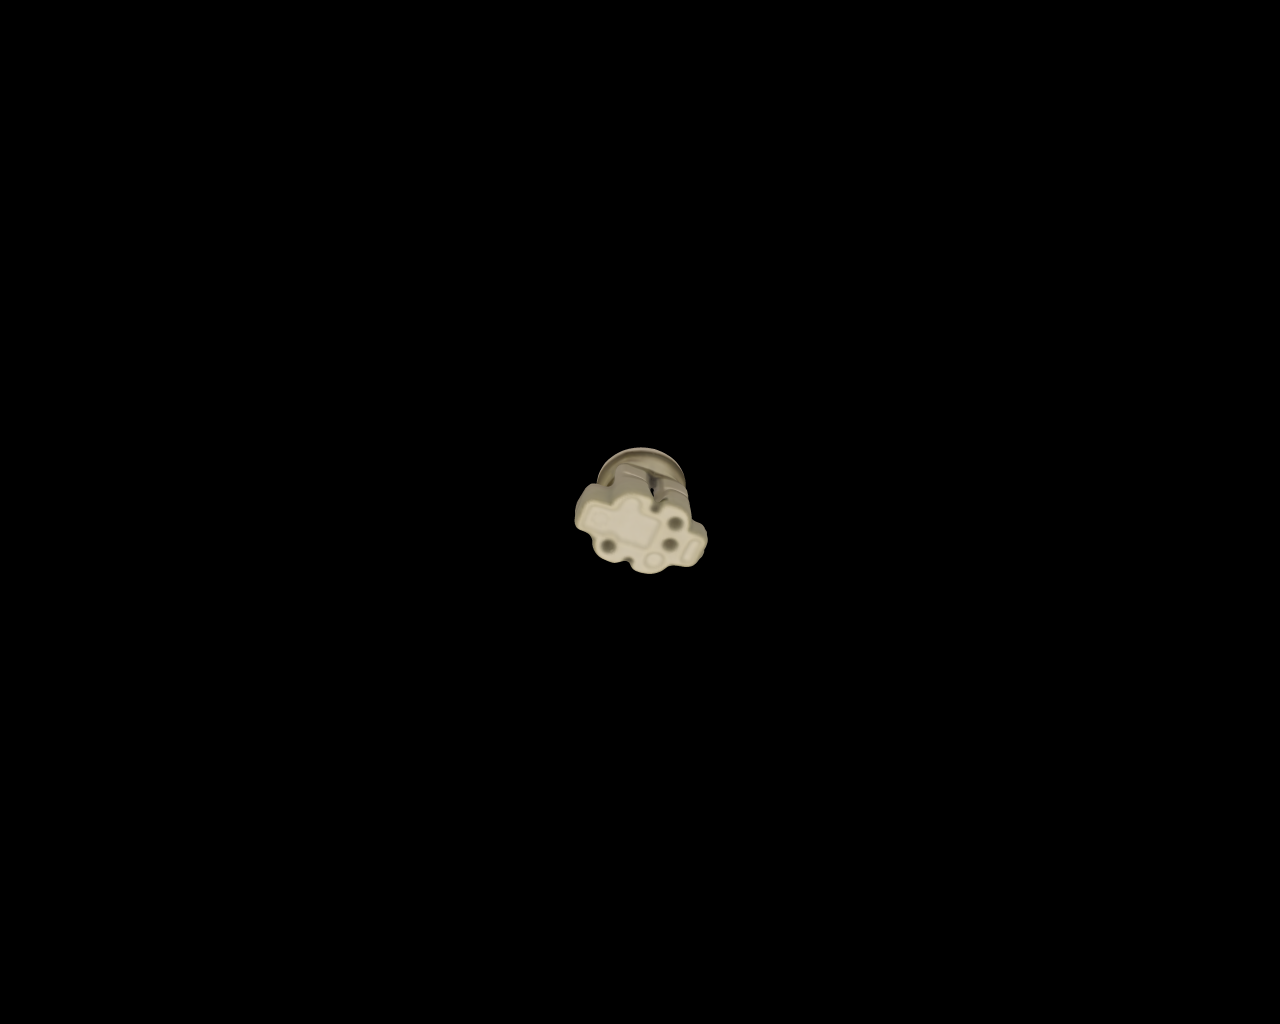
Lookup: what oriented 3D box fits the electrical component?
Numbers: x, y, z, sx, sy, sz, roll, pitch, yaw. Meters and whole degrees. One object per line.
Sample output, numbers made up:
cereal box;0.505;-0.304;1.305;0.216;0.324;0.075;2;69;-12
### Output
electrical component;0.001;-0.003;0.650;0.078;0.058;0.057;20;31;-13
